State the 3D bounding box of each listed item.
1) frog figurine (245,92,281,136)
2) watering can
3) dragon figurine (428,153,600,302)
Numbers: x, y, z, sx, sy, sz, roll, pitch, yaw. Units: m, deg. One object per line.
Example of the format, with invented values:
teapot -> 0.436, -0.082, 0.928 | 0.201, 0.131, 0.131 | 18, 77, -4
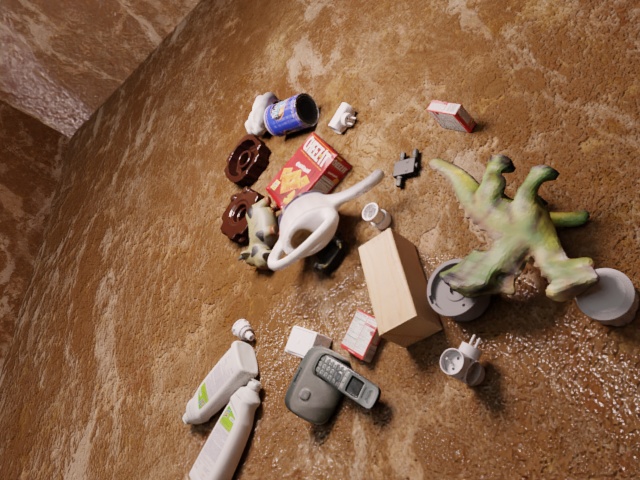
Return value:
frog figurine -> -0.194, -0.409, 1.689 | 0.159, 0.122, 0.138 | -5, 81, 32
watering can -> 0.004, -0.062, 1.236 | 0.346, 0.103, 0.228 | -42, 21, 7
dragon figurine -> 0.292, -0.015, 0.892 | 0.245, 0.120, 0.414 | -51, 39, -12
